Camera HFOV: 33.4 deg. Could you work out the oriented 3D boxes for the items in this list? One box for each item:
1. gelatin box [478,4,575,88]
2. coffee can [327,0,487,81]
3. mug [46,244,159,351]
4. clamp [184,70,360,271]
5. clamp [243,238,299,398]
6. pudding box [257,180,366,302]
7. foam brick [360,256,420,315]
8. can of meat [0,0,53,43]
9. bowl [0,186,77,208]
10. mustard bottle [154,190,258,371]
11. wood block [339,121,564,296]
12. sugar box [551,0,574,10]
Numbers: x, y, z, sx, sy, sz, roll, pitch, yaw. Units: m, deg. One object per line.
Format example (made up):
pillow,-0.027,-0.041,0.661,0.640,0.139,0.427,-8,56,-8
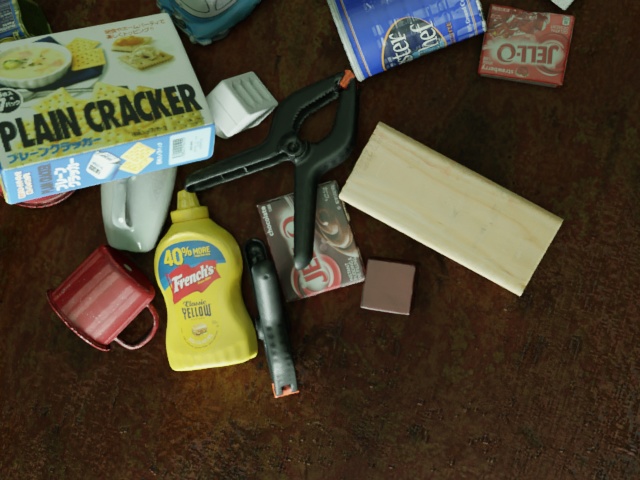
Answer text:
gelatin box,0.214,-0.201,1.111,0.089,0.030,0.073,10,93,7
coffee can,0.087,-0.235,1.090,0.140,0.102,0.103,-20,89,7
mug,-0.225,0.067,1.154,0.081,0.093,0.117,-45,100,2
clamp,-0.035,-0.093,1.119,0.165,0.036,0.210,28,83,16
clamp,-0.050,0.085,1.117,0.039,0.120,0.171,-14,94,0
pudding box,-0.007,0.001,1.143,0.090,0.039,0.113,-17,89,8
foam brick,0.075,0.046,1.115,0.051,0.078,0.053,9,93,8
can of meat,-0.344,-0.224,1.149,0.084,0.102,0.057,-17,89,5
bowl,-0.325,-0.114,1.158,0.162,0.055,0.162,2,96,19
mustard bottle,-0.129,0.041,1.151,0.096,0.058,0.191,-9,90,18
wood block,0.133,-0.034,1.098,0.206,0.090,0.090,29,96,5
sugar box,0.213,-0.326,1.089,0.176,0.048,0.093,39,117,2
